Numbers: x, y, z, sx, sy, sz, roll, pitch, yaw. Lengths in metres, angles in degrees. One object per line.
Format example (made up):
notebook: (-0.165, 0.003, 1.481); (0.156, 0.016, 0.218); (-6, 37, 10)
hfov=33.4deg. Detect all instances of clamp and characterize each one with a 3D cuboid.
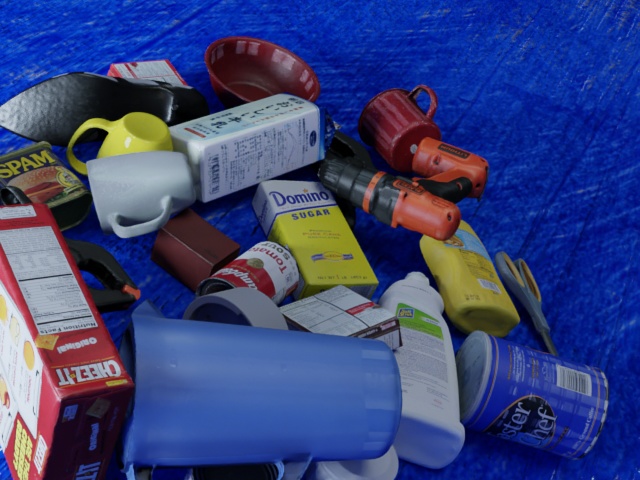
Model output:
clamp: (-0.258, 0.017, 1.058); (0.171, 0.039, 0.120); (23, 56, -32)
clamp: (0.051, -0.085, 1.380); (0.164, 0.036, 0.210); (-3, 45, -36)

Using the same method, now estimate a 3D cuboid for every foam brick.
foam brick: (-0.135, 0.014, 1.153); (0.078, 0.051, 0.052); (36, 40, 14)

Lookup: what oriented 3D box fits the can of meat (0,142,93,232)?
can of meat: (-0.304, -0.048, 1.131); (0.084, 0.058, 0.101); (44, 42, 18)

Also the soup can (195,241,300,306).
soup can: (-0.075, 0.050, 1.130); (0.068, 0.069, 0.102); (36, 38, 14)

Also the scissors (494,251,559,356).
scissors: (0.253, 0.089, 1.279); (0.096, 0.016, 0.202); (38, 28, -33)

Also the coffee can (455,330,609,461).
coffee can: (0.216, 0.164, 1.126); (0.140, 0.103, 0.102); (18, 39, -10)

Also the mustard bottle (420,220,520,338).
mustard bottle: (0.170, 0.029, 1.291); (0.096, 0.058, 0.192); (17, 36, -31)

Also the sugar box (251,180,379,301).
sugar box: (-0.008, 0.001, 1.241); (0.093, 0.048, 0.176); (0, 45, -29)

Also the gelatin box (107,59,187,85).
gelatin box: (-0.218, -0.196, 1.370); (0.089, 0.030, 0.073); (-13, 52, -38)

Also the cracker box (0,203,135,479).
cracker box: (-0.238, 0.099, 0.907); (0.071, 0.164, 0.214); (-9, 49, -33)

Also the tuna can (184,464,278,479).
tuna can: (-0.078, 0.219, 0.959); (0.086, 0.034, 0.086); (15, 39, -13)

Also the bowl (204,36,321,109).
bowl: (-0.083, -0.205, 1.433); (0.162, 0.055, 0.162); (15, 39, -13)

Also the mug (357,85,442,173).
mug: (0.116, -0.152, 1.421); (0.093, 0.117, 0.082); (22, 22, -42)

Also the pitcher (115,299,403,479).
pitcher: (-0.056, 0.146, 0.927); (0.242, 0.149, 0.145); (4, 18, -17)

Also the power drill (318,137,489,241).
power drill: (0.113, -0.071, 1.311); (0.185, 0.057, 0.187); (26, 32, 21)

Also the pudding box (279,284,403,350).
pudding box: (0.017, 0.091, 1.110); (0.089, 0.039, 0.114); (-20, 25, -28)

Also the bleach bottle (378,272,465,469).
bleach bottle: (0.105, 0.123, 1.148); (0.102, 0.068, 0.250); (21, 36, -6)
